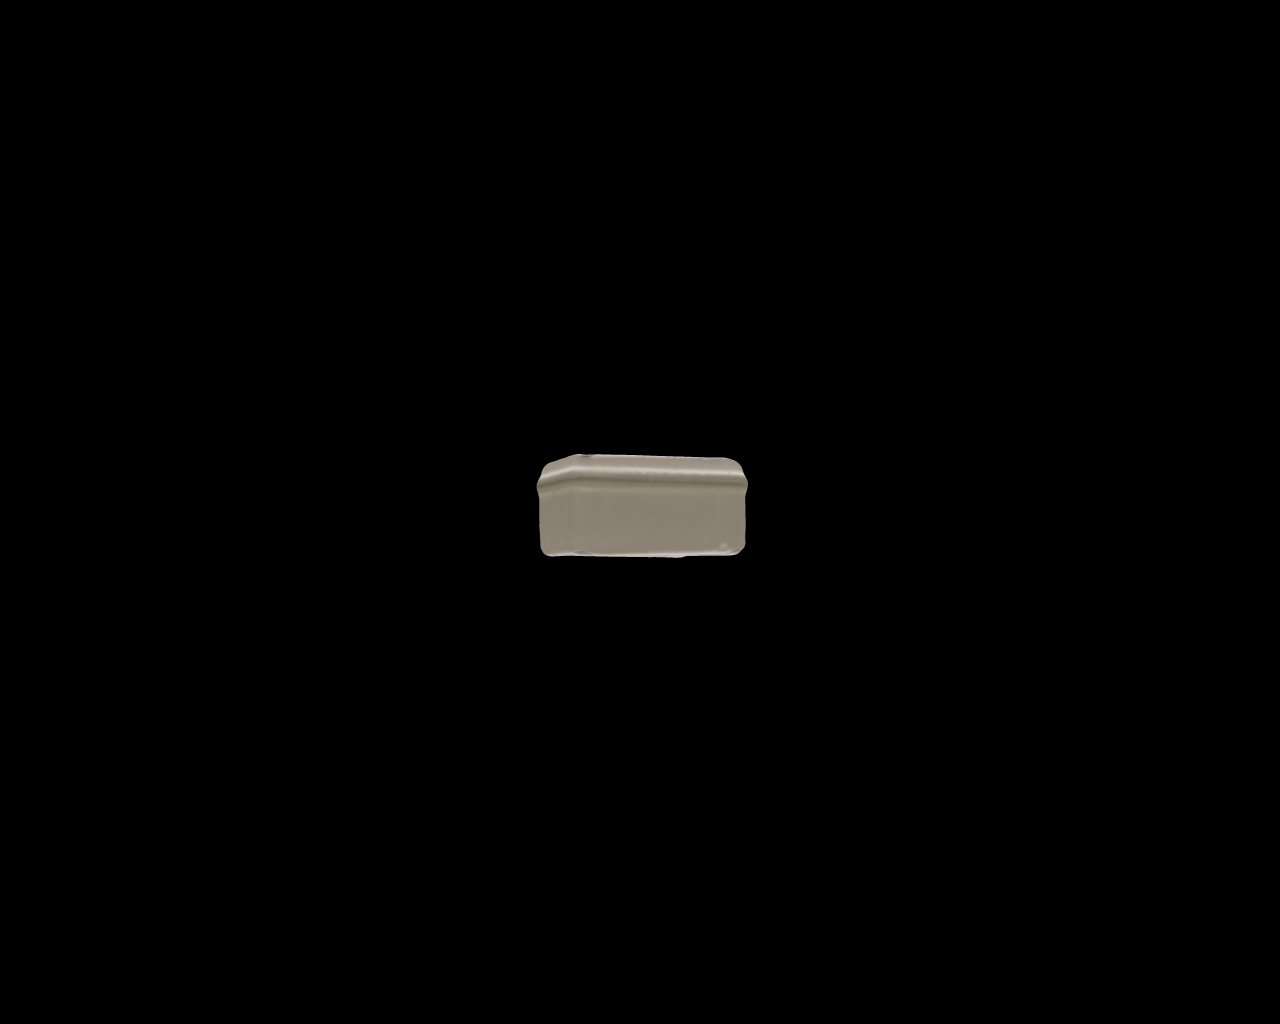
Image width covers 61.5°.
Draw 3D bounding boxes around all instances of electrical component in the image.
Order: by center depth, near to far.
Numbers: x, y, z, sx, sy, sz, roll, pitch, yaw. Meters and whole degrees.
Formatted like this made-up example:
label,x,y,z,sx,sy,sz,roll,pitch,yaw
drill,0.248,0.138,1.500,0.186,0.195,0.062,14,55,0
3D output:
label,x,y,z,sx,sy,sz,roll,pitch,yaw
electrical component,0.001,-0.003,0.650,0.113,0.057,0.078,1,-3,-23
